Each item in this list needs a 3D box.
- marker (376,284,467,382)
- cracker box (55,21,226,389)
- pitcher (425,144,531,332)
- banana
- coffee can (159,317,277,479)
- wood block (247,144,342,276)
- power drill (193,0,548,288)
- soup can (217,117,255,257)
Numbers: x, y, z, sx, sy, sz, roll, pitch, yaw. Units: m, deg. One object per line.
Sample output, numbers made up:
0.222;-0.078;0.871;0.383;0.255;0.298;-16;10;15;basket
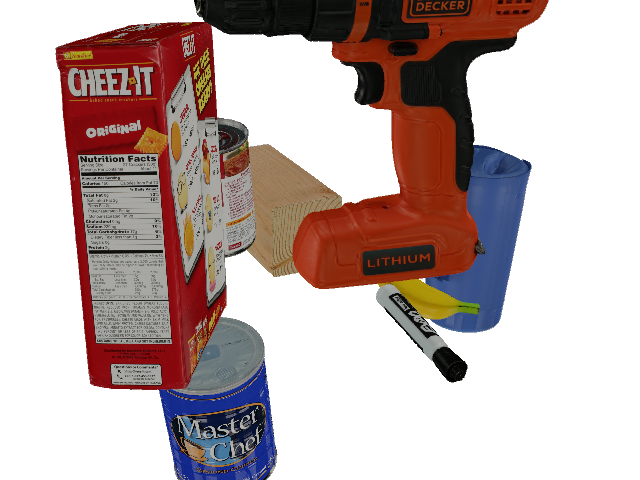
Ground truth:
0.076;0.070;0.813;0.020;0.020;0.121;0;27;-26;marker
-0.112;-0.030;0.705;0.072;0.214;0.164;-1;15;5;cracker box
0.197;0.001;1.452;0.149;0.243;0.145;5;23;3;pitcher
0.096;0.044;1.197;0.069;0.037;0.198;3;23;-30;banana
-0.098;0.158;1.009;0.103;0.140;0.103;-3;35;2;coffee can
-0.061;-0.042;1.313;0.090;0.090;0.206;-10;26;-25;wood block
0.025;-0.067;0.567;0.184;0.188;0.057;-5;31;-13;power drill
-0.091;-0.044;0.906;0.068;0.102;0.068;-2;31;1;soup can
